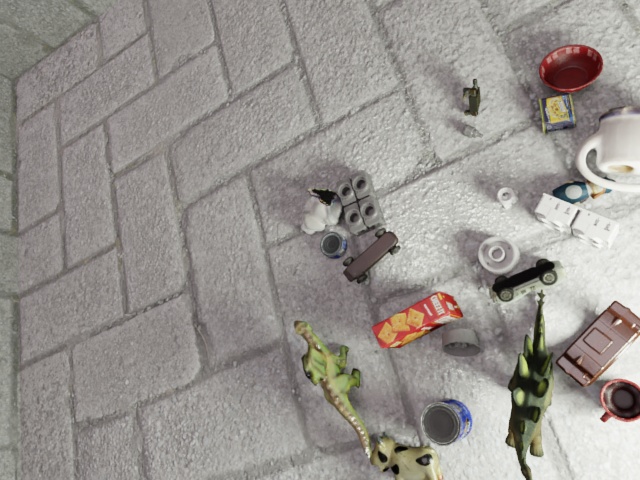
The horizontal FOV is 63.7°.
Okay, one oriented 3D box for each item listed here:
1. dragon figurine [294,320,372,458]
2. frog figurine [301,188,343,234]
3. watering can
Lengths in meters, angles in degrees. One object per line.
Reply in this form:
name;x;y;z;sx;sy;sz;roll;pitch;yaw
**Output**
dragon figurine;0.019;0.395;1.446;0.121;0.239;0.419;-38;49;14
frog figurine;0.005;-0.086;1.709;0.138;0.124;0.156;28;127;23
watering can;0.832;-0.224;1.294;0.348;0.103;0.227;6;78;16
